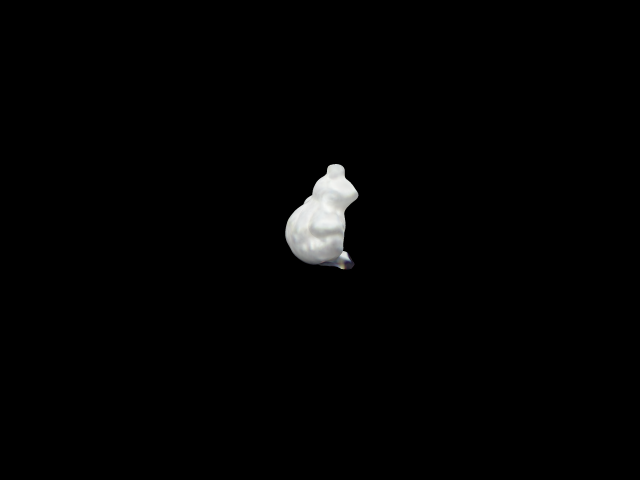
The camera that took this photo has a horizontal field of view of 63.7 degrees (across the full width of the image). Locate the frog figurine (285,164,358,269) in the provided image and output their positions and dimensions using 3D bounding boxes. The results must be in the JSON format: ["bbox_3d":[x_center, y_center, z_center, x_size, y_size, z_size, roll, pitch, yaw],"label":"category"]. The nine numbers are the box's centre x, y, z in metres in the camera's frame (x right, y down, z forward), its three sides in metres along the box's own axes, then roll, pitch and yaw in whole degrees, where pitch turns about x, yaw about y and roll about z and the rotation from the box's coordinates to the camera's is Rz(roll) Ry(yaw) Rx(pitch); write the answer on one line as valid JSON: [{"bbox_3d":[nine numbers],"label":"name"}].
[{"bbox_3d":[0.003,-0.043,0.850,0.123,0.156,0.140,-1,29,-2],"label":"frog figurine"}]
